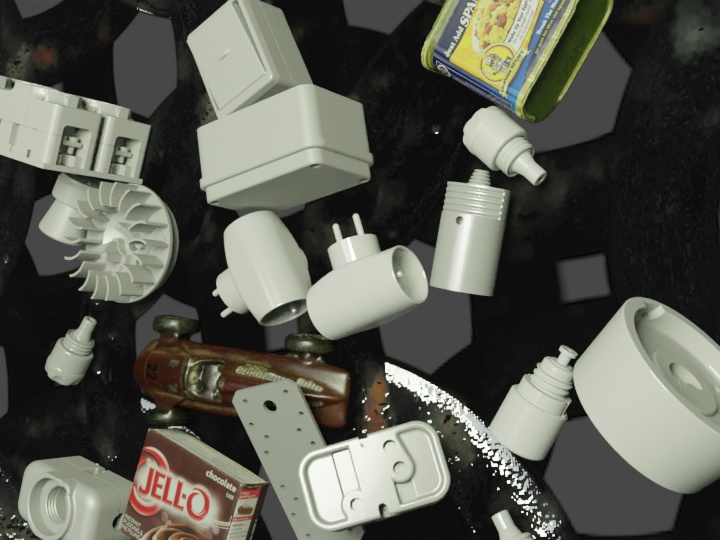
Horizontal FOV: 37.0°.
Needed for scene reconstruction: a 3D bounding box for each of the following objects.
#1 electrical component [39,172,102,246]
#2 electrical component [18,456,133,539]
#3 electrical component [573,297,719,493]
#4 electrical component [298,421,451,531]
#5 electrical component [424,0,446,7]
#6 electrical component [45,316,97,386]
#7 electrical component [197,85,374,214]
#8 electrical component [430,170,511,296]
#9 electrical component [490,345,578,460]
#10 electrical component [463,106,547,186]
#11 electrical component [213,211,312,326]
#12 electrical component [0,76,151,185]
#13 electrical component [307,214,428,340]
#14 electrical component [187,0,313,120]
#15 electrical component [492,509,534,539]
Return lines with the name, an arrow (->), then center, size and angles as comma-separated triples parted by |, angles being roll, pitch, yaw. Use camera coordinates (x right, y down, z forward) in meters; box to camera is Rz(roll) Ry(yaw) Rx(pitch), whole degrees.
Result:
electrical component -> -0.250, -0.055, 0.940 | 0.045, 0.045, 0.055 | 33, 105, 32
electrical component -> -0.241, 0.196, 0.909 | 0.095, 0.059, 0.053 | 16, 96, 34
electrical component -> 0.170, 0.075, 0.607 | 0.060, 0.108, 0.108 | -50, 62, 28
electrical component -> 0.011, 0.140, 0.723 | 0.095, 0.059, 0.053 | -16, 76, 0
electrical component -> 0.041, -0.247, 0.744 | 0.109, 0.056, 0.108 | 29, 103, 32
electrical component -> -0.248, 0.069, 0.937 | 0.035, 0.035, 0.061 | 38, 105, 30
electrical component -> -0.055, -0.084, 0.788 | 0.113, 0.078, 0.057 | -16, 75, 33
electrical component -> 0.074, -0.026, 0.715 | 0.043, 0.043, 0.081 | 11, 93, 35
electrical component -> 0.114, 0.084, 0.682 | 0.040, 0.040, 0.078 | 35, 107, 31
electrical component -> 0.098, -0.079, 0.708 | 0.061, 0.035, 0.035 | 46, 112, 25
electrical component -> -0.082, 0.008, 0.820 | 0.079, 0.044, 0.077 | -35, 68, 28
electrical component -> -0.284, -0.129, 0.931 | 0.186, 0.105, 0.060 | 18, 97, 34
electrical component -> 0.000, 0.000, 0.764 | 0.077, 0.043, 0.079 | -25, 73, 31
electrical component -> -0.084, -0.152, 0.822 | 0.062, 0.061, 0.096 | -33, 69, 29
electrical component -> 0.103, 0.183, 0.687 | 0.035, 0.035, 0.061 | -37, 65, 27
